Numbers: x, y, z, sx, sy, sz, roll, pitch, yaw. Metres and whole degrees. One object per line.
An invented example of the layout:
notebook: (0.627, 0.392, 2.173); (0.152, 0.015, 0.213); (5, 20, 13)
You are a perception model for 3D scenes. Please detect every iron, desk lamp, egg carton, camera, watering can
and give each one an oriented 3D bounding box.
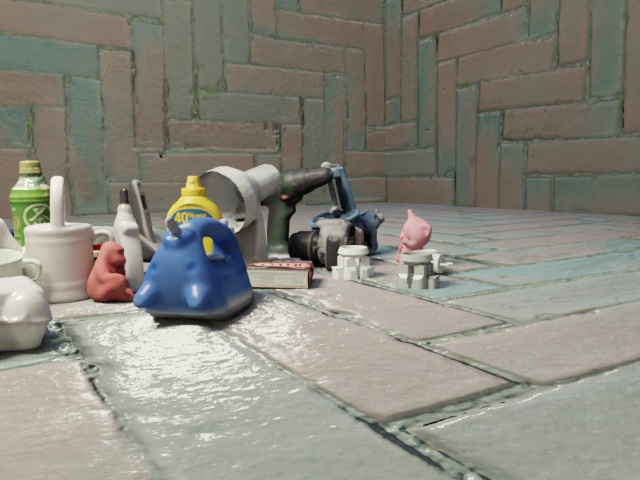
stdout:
iron: (-0.160, 0.029, 0.825); (0.118, 0.141, 0.259); (1, 7, 13)
desk lamp: (-0.135, -0.039, 1.099); (0.117, 0.213, 0.204); (3, 8, 31)
egg carton: (-0.376, 0.086, 0.666); (0.107, 0.069, 0.149); (-6, 8, -37)
camera: (0.011, 0.004, 1.205); (0.136, 0.101, 0.143); (2, 7, 20)
watering can: (-0.420, -0.003, 0.904); (0.173, 0.194, 0.100); (-7, 9, -42)

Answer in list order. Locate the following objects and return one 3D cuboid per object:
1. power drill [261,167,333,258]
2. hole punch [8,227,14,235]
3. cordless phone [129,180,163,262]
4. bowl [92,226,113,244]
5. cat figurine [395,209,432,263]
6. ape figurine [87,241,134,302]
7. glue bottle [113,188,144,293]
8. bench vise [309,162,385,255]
power drill: (-0.072, -0.061, 1.313); (0.228, 0.208, 0.076); (2, 7, 24)
hole punch: (-0.667, 0.018, 1.203); (0.101, 0.091, 0.109); (1, 7, 18)
cordless phone: (-0.402, -0.047, 1.328); (0.094, 0.185, 0.147); (-1, 7, -5)
bowl: (-0.533, 0.012, 1.311); (0.167, 0.075, 0.167); (-1, 7, 0)
cat figurine: (0.197, -0.006, 1.202); (0.067, 0.118, 0.128); (-1, 7, -2)
ape figurine: (-0.323, 0.048, 0.894); (0.076, 0.092, 0.078); (0, 7, 3)
glue bottle: (-0.326, -0.001, 0.966); (0.037, 0.173, 0.077); (-6, 9, -40)
bench vise: (0.055, -0.072, 1.339); (0.121, 0.220, 0.208); (4, 8, 37)
